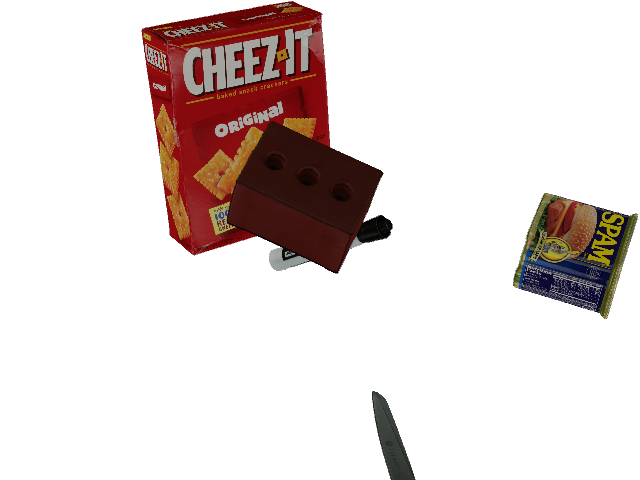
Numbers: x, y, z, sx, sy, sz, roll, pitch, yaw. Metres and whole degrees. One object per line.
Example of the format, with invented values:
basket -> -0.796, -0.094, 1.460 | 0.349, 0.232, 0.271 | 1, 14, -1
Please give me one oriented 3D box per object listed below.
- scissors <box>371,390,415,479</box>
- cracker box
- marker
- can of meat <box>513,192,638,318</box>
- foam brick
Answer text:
scissors -> 0.070, 0.154, 0.596 | 0.096, 0.016, 0.201 | 7, 31, 3
cracker box -> -0.074, -0.110, 1.041 | 0.164, 0.214, 0.072 | -17, 28, -25
marker -> 0.008, 0.003, 0.867 | 0.121, 0.020, 0.020 | -18, -11, 37
can of meat -> 0.222, 0.010, 0.930 | 0.084, 0.057, 0.102 | 17, 46, 16
foam brick -> -0.010, -0.026, 0.650 | 0.078, 0.053, 0.051 | 24, -29, 5
